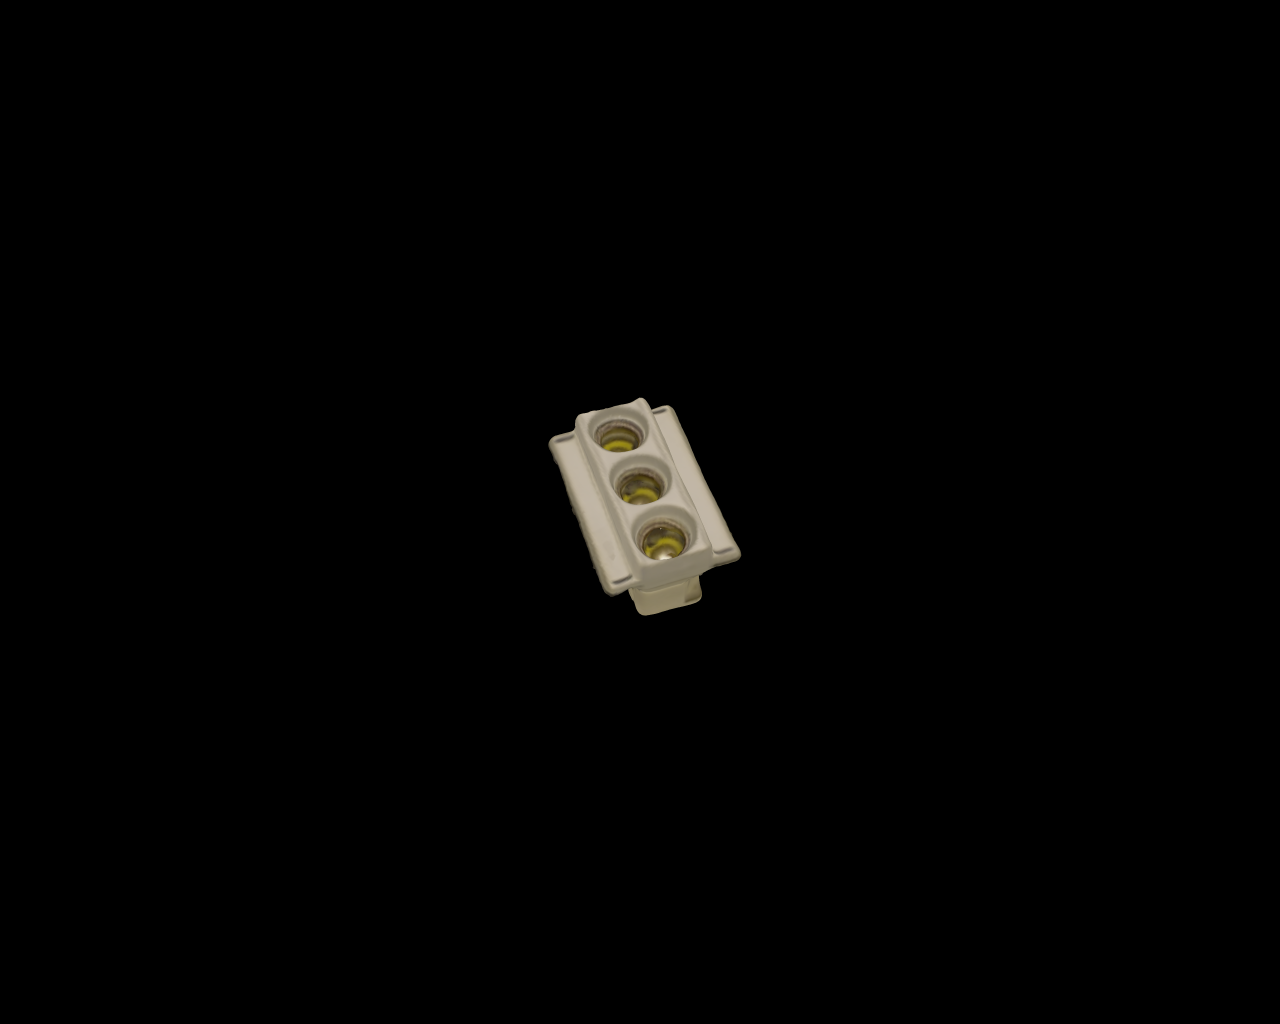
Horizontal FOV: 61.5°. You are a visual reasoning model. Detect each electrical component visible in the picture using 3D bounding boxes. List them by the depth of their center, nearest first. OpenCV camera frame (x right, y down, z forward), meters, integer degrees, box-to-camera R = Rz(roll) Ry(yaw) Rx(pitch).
[{"bbox_3d":[0.001,-0.003,0.650,0.079,0.121,0.063,-15,-36,-11],"label":"electrical component"}]
